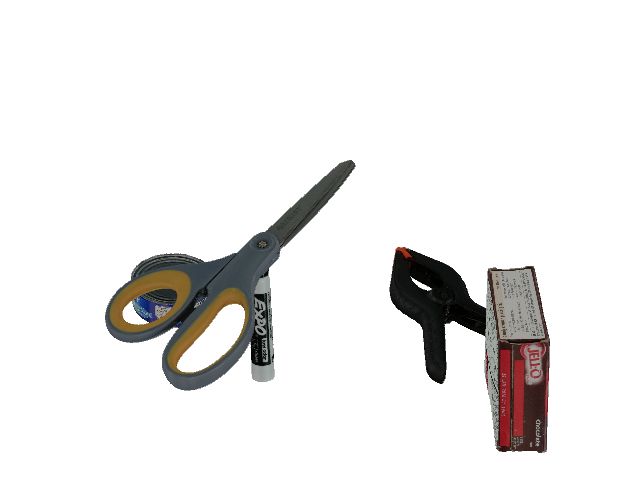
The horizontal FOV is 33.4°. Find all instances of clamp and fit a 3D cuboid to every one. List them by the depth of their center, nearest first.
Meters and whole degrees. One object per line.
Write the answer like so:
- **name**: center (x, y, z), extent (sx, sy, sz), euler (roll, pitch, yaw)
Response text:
- **clamp**: center (0.131, 0.067, 1.059), extent (0.120, 0.039, 0.171), euler (-4, 44, -24)

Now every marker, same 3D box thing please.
- **marker**: center (-0.048, 0.056, 0.854), extent (0.020, 0.121, 0.020), euler (-1, 22, 0)

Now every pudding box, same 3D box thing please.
- **pudding box**: center (0.139, 0.081, 0.756), extent (0.039, 0.090, 0.113), euler (-1, 25, 4)

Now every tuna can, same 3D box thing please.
- **tuna can**: center (-0.151, 0.051, 1.098), extent (0.086, 0.034, 0.086), euler (4, 34, -3)

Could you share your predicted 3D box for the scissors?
- **scissors**: center (-0.055, 0.007, 0.643), extent (0.096, 0.016, 0.201), euler (12, 46, 16)
